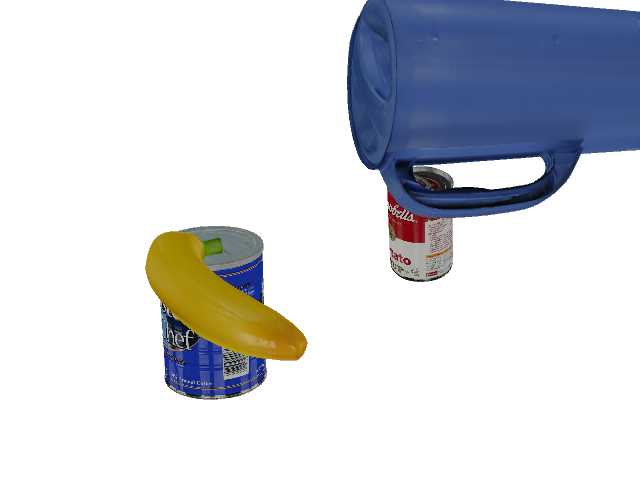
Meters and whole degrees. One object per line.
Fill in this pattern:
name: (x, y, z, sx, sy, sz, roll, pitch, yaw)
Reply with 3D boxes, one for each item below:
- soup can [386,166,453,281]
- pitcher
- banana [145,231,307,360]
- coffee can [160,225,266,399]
soup can: (0.104, -0.017, 1.109, 0.068, 0.102, 0.068, -3, 34, 2)
pitcher: (0.148, -0.112, 0.816, 0.242, 0.149, 0.145, -2, 29, -13)
banana: (-0.072, 0.028, 0.684, 0.069, 0.037, 0.198, -8, 23, -19)
coffee can: (-0.104, 0.068, 1.037, 0.103, 0.140, 0.103, -1, 21, 0)
